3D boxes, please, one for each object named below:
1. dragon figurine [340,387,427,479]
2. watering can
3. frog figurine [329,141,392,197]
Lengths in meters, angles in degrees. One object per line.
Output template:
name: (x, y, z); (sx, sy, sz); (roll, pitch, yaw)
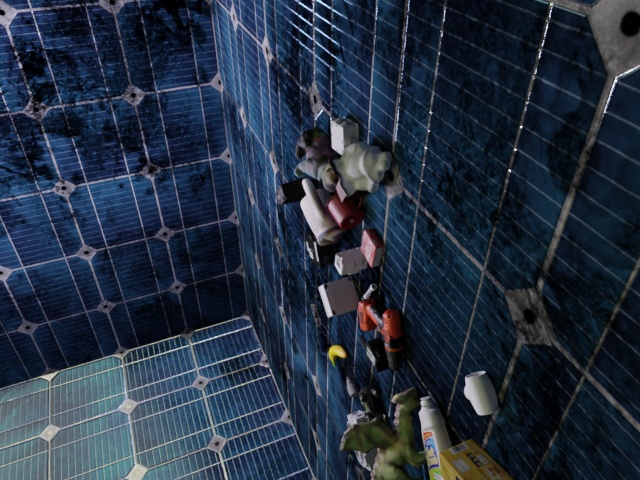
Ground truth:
dragon figurine: (0.163, 0.588, 1.401); (0.242, 0.411, 0.122); (37, 178, -2)
watering can: (0.005, -0.085, 1.694); (0.345, 0.104, 0.226); (66, 179, -81)
frog figurine: (0.121, -0.190, 1.299); (0.157, 0.122, 0.139); (-25, 67, 36)
